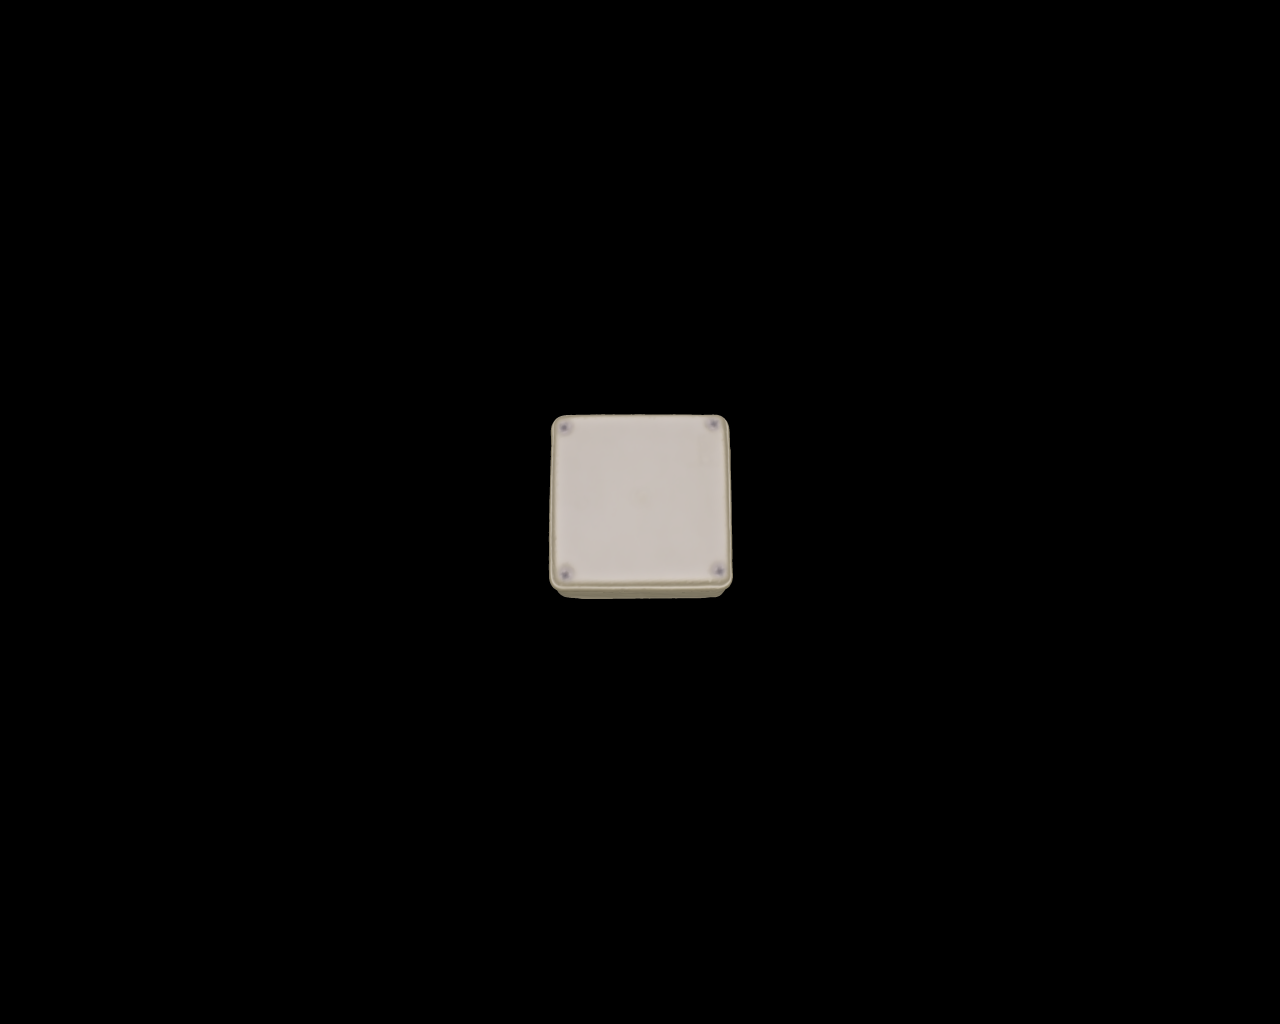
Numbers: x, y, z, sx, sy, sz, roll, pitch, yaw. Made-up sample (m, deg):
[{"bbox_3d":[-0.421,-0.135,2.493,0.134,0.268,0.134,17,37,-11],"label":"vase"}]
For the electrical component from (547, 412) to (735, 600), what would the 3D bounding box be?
[{"bbox_3d":[0.001,-0.003,0.650,0.109,0.109,0.056,0,-13,0],"label":"electrical component"}]
